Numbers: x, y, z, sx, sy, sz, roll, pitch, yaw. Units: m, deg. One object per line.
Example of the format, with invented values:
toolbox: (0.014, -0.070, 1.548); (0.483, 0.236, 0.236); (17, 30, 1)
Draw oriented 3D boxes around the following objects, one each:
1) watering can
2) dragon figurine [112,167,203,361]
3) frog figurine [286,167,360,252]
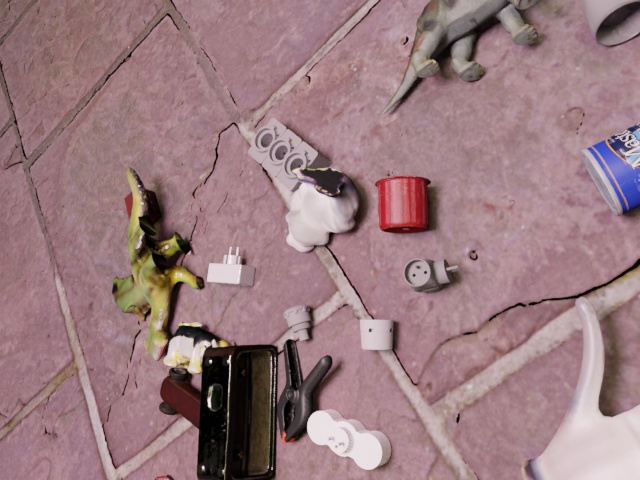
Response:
watering can: (0.349, 0.265, 0.629); (0.222, 0.103, 0.354); (-36, 63, 18)
dragon figurine: (-0.398, 0.064, 1.130); (0.239, 0.122, 0.417); (-41, 64, 25)
frog figurine: (0.003, -0.048, 0.946); (0.138, 0.124, 0.156); (24, 126, 25)
